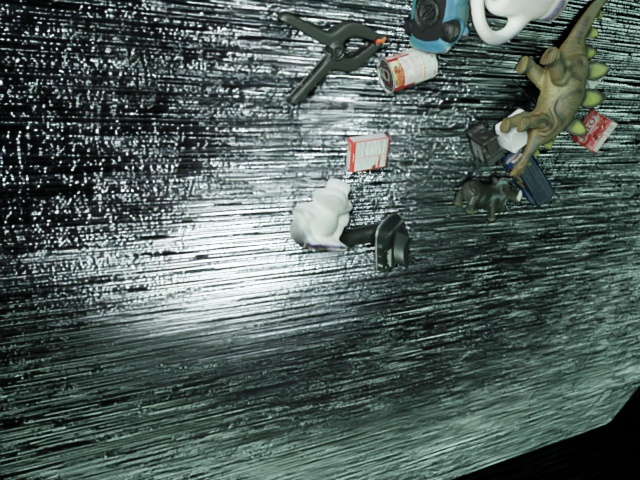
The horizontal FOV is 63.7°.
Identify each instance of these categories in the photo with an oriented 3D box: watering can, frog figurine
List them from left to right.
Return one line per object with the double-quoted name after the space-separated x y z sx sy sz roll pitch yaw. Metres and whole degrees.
0.003 -0.057 1.135 0.137 0.122 0.160 6 86 -22 "frog figurine"
0.377 -0.533 0.936 0.225 0.105 0.342 -6 115 -30 "watering can"
